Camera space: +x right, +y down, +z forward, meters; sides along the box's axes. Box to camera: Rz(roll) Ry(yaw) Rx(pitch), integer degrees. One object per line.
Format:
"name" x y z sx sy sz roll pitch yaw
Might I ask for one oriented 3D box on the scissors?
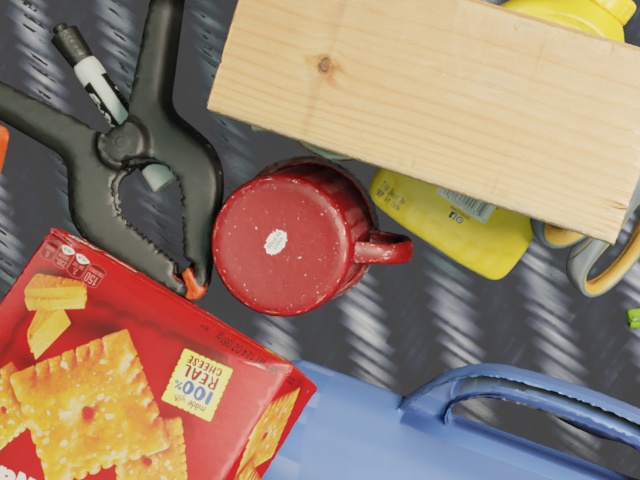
"scissors" 0.184 -0.061 0.594 0.096 0.016 0.202 17 105 -33

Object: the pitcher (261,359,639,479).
"pitcher" 0.075 0.151 0.611 0.243 0.145 0.149 22 65 10

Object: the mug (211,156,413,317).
"mug" -0.004 0.001 0.626 0.117 0.081 0.093 10 99 9

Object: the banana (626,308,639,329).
"banana" 0.243 -0.026 0.596 0.069 0.037 0.198 20 101 -4

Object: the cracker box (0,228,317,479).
"cracker box" -0.128 0.122 0.560 0.164 0.072 0.213 29 80 20

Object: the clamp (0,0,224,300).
"clamp" -0.128 -0.056 0.641 0.164 0.036 0.210 -20 86 -1

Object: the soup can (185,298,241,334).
"soup can" -0.109 0.059 0.661 0.102 0.068 0.068 33 102 6

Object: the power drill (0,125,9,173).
"power drill" -0.270 -0.082 0.636 0.188 0.057 0.185 37 123 20

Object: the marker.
"marker" -0.130 -0.085 0.670 0.020 0.020 0.121 -34 90 13

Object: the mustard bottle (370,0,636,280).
"mustard bottle" 0.117 -0.079 0.604 0.096 0.058 0.192 33 102 -4

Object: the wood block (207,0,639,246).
"wood block" 0.062 -0.076 0.539 0.206 0.090 0.091 20 99 11
